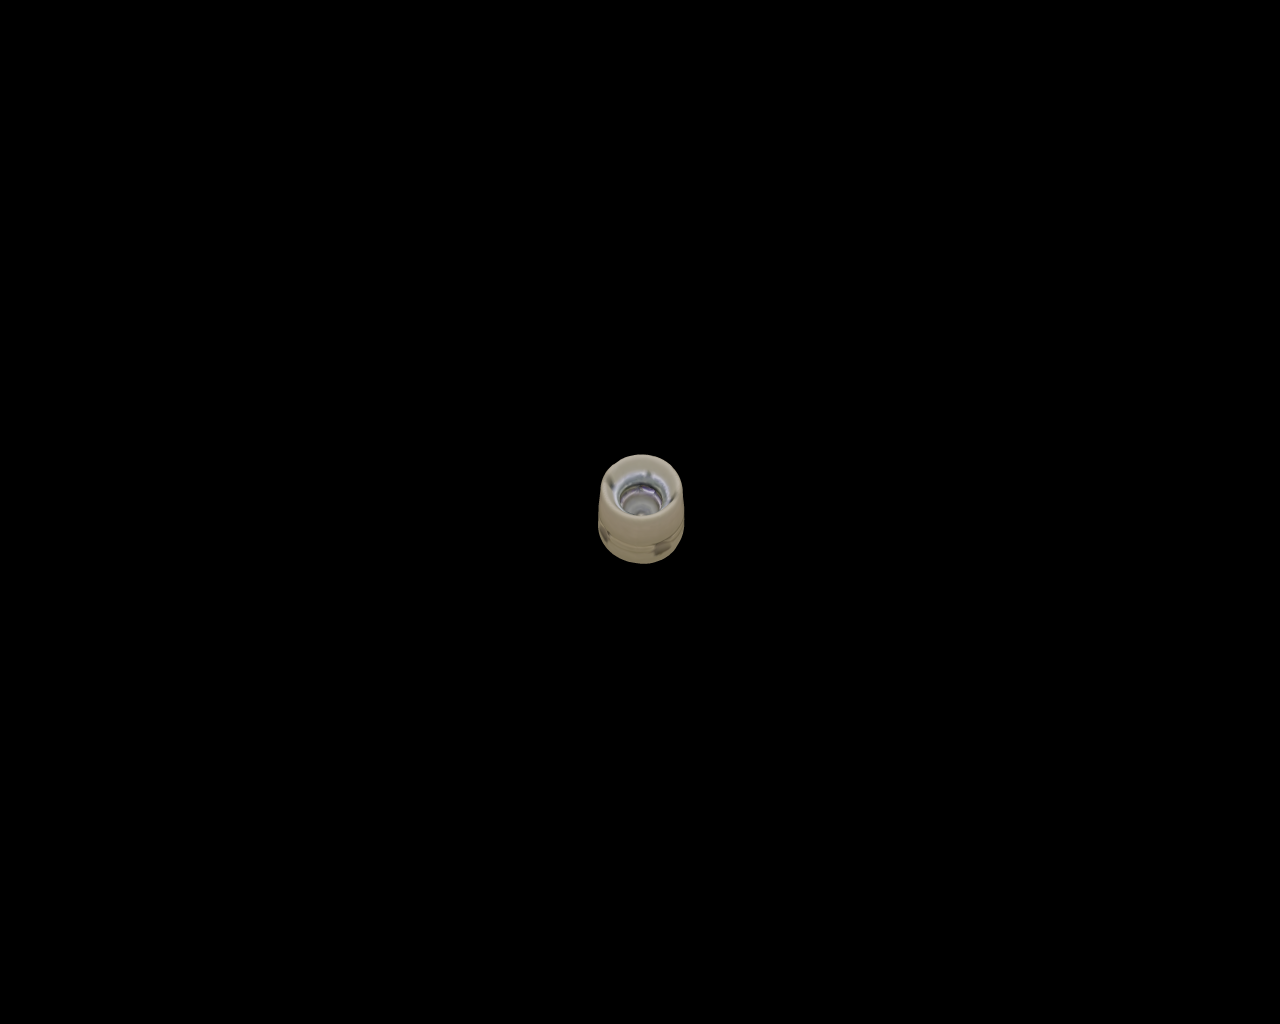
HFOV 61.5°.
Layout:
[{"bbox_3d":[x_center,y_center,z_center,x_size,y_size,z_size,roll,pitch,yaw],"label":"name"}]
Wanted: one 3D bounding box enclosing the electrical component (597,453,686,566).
[{"bbox_3d":[0.001,-0.003,0.650,0.055,0.055,0.047,0,-34,0],"label":"electrical component"}]
